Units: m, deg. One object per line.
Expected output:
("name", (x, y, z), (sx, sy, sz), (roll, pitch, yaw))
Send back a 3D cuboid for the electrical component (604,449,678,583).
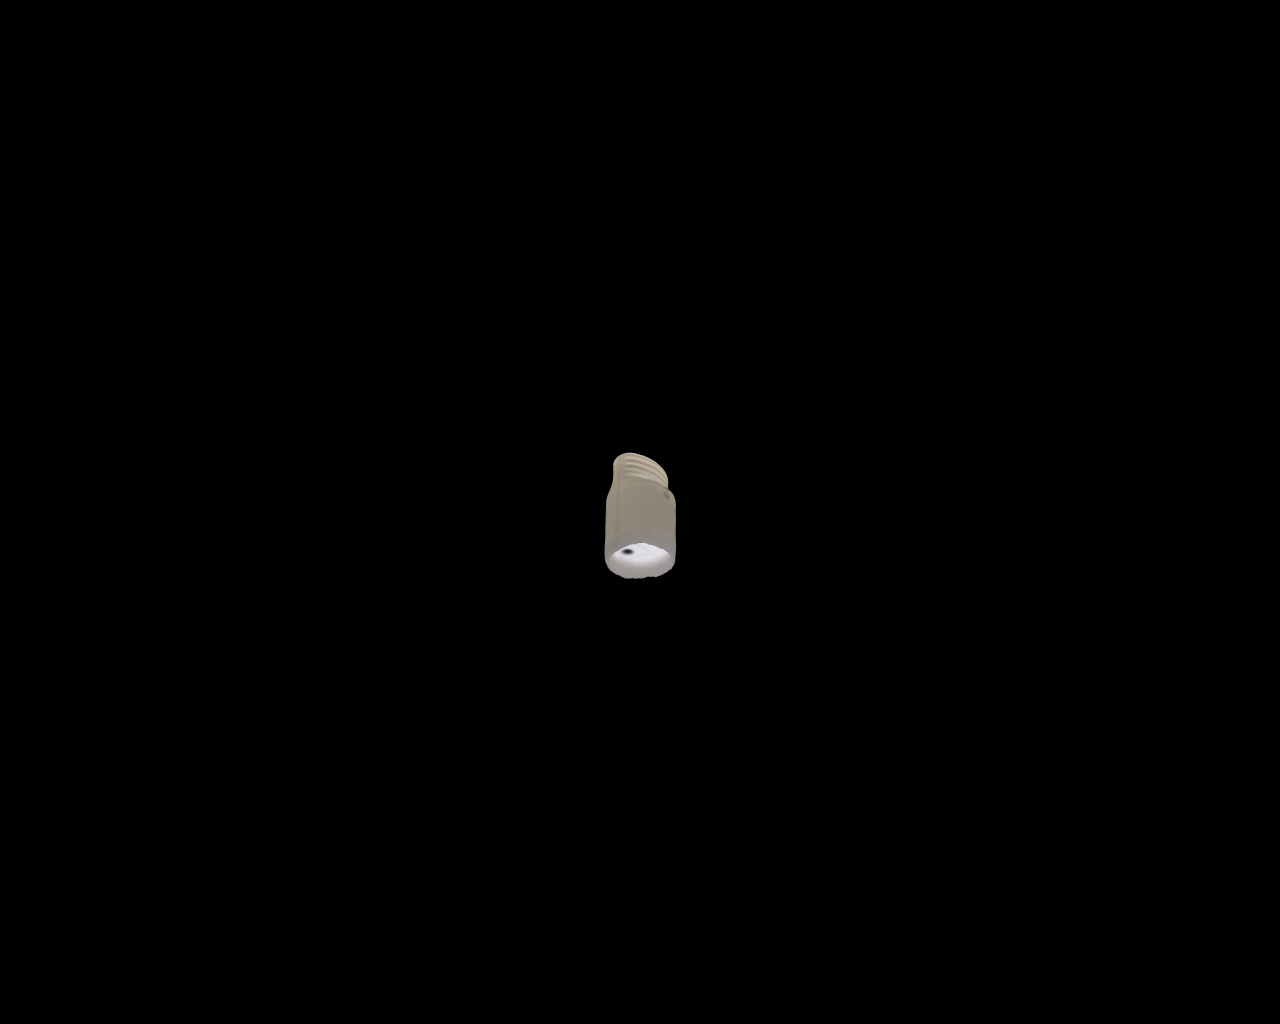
("electrical component", (0.001, -0.003, 0.650), (0.043, 0.081, 0.043), (0, -34, 0))
